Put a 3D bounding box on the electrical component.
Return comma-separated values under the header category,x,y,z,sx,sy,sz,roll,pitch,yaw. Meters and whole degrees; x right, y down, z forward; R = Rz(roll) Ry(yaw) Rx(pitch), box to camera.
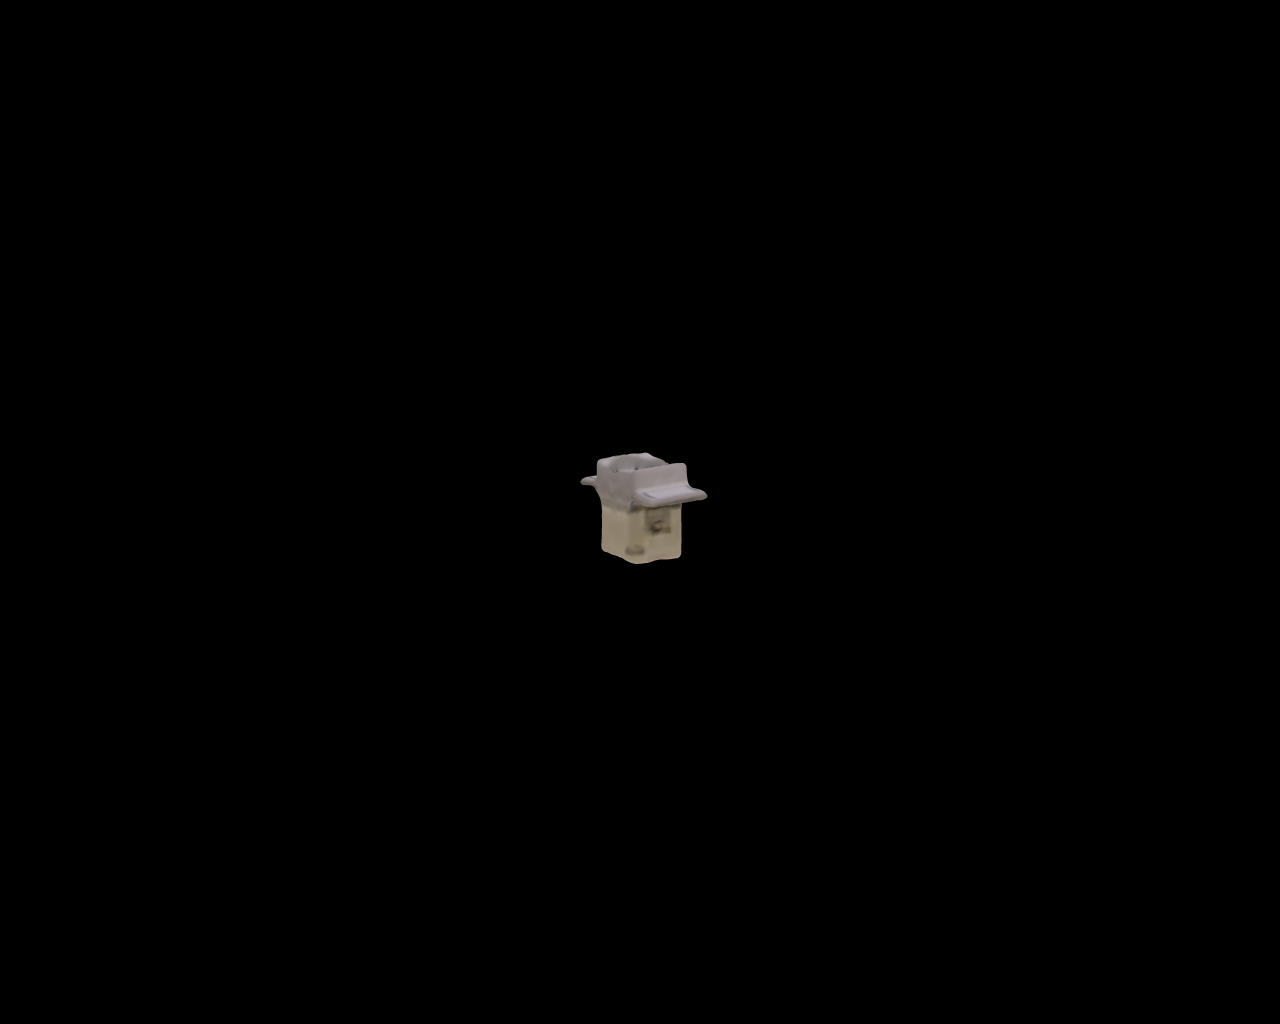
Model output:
category,x,y,z,sx,sy,sz,roll,pitch,yaw
electrical component,0.001,-0.003,0.650,0.042,0.063,0.081,-8,16,-31
